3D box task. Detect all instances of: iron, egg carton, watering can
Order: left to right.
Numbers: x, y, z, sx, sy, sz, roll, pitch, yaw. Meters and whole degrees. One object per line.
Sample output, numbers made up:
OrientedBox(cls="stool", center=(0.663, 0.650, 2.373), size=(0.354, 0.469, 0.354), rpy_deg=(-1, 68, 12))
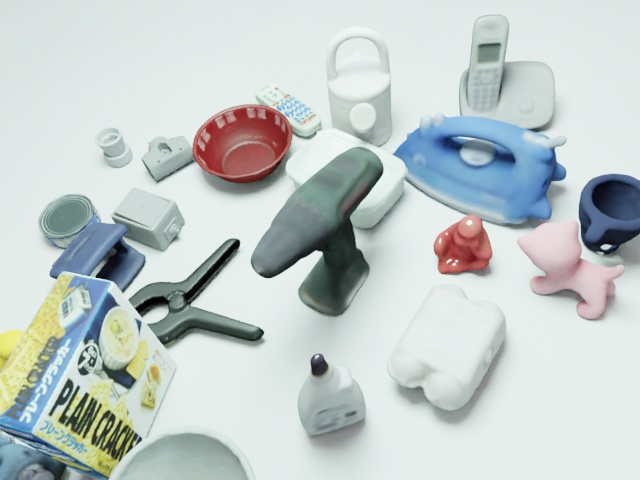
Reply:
OrientedBox(cls="watering can", center=(0.063, -0.233, 0.878), size=(0.101, 0.194, 0.172), rpy_deg=(-23, 55, -9))
OrientedBox(cls="egg carton", center=(0.155, 0.126, 0.690), size=(0.107, 0.069, 0.150), rpy_deg=(25, 62, 22))
OrientedBox(cls="iron", center=(0.217, -0.124, 0.814), size=(0.257, 0.142, 0.119), rpy_deg=(19, 60, 19))

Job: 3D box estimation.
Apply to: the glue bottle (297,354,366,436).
OrientedBox(cls="glue bottle", center=(0.008, 0.162, 0.619), size=(0.078, 0.173, 0.037), rpy_deg=(-15, 54, -3))

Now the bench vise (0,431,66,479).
OrientedBox(cls="bench vise", center=(-0.381, 0.206, 0.608), size=(0.207, 0.220, 0.121), rpy_deg=(-1, 55, 6))

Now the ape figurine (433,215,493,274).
OrientedBox(cls="ape figurine", center=(0.194, 0.001, 0.760), size=(0.077, 0.092, 0.076), rpy_deg=(32, 65, 26))

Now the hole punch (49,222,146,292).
OrientedBox(cls="hole punch", center=(-0.322, 0.026, 0.807), size=(0.101, 0.091, 0.109), rpy_deg=(20, 60, 20))

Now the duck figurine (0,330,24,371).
OrientedBox(cls="duck figurine", center=(-0.382, 0.144, 0.734), size=(0.104, 0.086, 0.077), rpy_deg=(15, 58, 17))

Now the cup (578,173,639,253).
OrientedBox(cls="cup", center=(0.372, -0.017, 0.748), size=(0.091, 0.095, 0.118), rpy_deg=(34, 65, 26))

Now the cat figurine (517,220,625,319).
OrientedBox(cls="cat figurine", center=(0.310, 0.025, 0.712), size=(0.127, 0.118, 0.067), rpy_deg=(26, 62, 23))

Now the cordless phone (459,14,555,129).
OrientedBox(cls="cordless phone", center=(0.289, -0.256, 0.871), size=(0.147, 0.185, 0.094), rpy_deg=(-5, 54, 4))

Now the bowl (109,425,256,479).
OrientedBox(cls="bowl", center=(-0.142, 0.290, 0.608), size=(0.167, 0.075, 0.167), rpy_deg=(-3, 55, 5))

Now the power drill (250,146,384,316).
OrientedBox(cls="power drill", center=(0.007, 0.003, 0.710), size=(0.075, 0.209, 0.230), rpy_deg=(23, 61, 22))
